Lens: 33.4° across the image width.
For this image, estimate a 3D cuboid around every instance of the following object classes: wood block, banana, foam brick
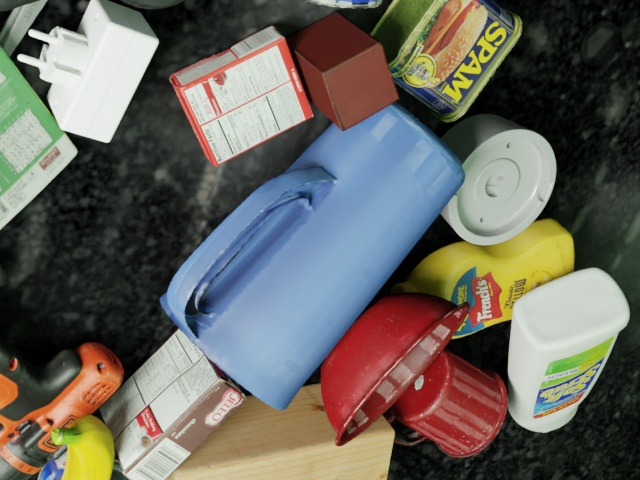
[{"bbox_3d":[-0.048,0.197,0.953,0.205,0.091,0.090,-6,121,-25],"label":"wood block"},{"bbox_3d":[-0.200,0.199,0.848,0.069,0.037,0.198,-13,138,-38],"label":"banana"},{"bbox_3d":[0.015,-0.128,0.798,0.051,0.078,0.053,-29,128,-9],"label":"foam brick"}]

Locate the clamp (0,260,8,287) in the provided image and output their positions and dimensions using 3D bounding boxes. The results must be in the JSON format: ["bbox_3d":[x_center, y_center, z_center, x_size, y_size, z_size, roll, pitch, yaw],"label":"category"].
[{"bbox_3d":[-0.324,0.009,0.721,0.164,0.036,0.210,-32,131,-9],"label":"clamp"}]

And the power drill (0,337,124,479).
[{"bbox_3d":[-0.262,0.127,0.797,0.184,0.057,0.187,-45,144,3],"label":"power drill"}]

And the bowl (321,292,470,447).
[{"bbox_3d":[0.052,0.096,0.891,0.162,0.055,0.162,-43,164,-16],"label":"bowl"}]

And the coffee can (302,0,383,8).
[{"bbox_3d":[0.008,-0.238,0.711,0.102,0.103,0.140,-2,119,-28],"label":"coffee can"}]

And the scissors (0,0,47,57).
[{"bbox_3d":[-0.155,-0.185,0.710,0.096,0.016,0.202,10,113,-33],"label":"scissors"}]

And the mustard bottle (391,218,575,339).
[{"bbox_3d":[0.140,0.043,0.983,0.191,0.058,0.096,-13,130,-21],"label":"mustard bottle"}]

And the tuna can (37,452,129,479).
[{"bbox_3d":[-0.196,0.212,0.917,0.086,0.034,0.086,-14,124,-21],"label":"tuna can"}]

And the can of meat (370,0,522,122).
[{"bbox_3d":[0.095,-0.158,0.838,0.083,0.057,0.102,29,102,-35],"label":"can of meat"}]

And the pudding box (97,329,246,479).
[{"bbox_3d":[-0.123,0.134,0.874,0.113,0.090,0.039,-43,127,2],"label":"pudding box"}]

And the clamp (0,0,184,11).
[{"bbox_3d":[-0.135,-0.185,0.684,0.171,0.039,0.120,17,110,-36],"label":"clamp"}]

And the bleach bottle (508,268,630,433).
[{"bbox_3d":[0.235,0.126,1.047,0.102,0.068,0.251,-20,148,-5],"label":"bleach bottle"}]

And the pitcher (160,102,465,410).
[{"bbox_3d":[-0.005,0.001,0.832,0.145,0.149,0.243,41,91,-11],"label":"pitcher"}]

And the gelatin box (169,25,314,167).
[{"bbox_3d":[-0.058,-0.108,0.800,0.089,0.030,0.073,-28,128,-6],"label":"gelatin box"}]

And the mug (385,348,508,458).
[{"bbox_3d":[0.109,0.157,1.022,0.117,0.093,0.081,-40,127,24],"label":"mug"}]
